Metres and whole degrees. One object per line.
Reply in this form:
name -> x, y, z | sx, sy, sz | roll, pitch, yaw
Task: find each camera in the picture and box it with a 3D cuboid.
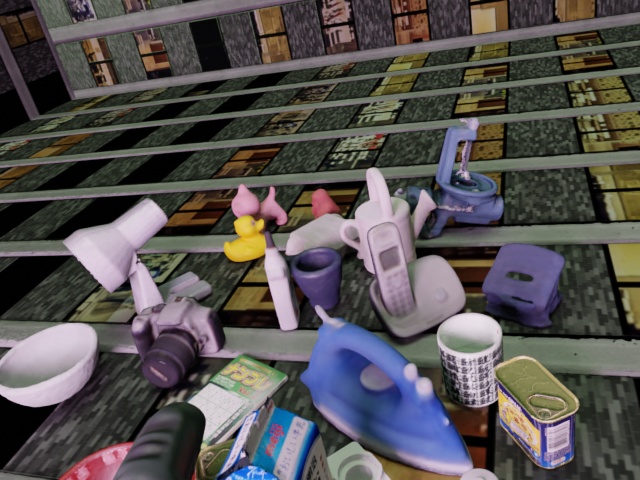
camera -> -0.245, 0.162, 0.919 | 0.143, 0.101, 0.137 | -3, 30, 16

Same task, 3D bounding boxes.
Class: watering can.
watering can -> 0.122, -0.044, 1.045 | 0.173, 0.194, 0.100 | -25, 31, -22

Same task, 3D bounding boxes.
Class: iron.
iron -> 0.081, 0.176, 0.718 | 0.119, 0.142, 0.257 | -31, 34, -31

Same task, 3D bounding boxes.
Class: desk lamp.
desk lamp -> -0.333, 0.043, 1.051 | 0.204, 0.214, 0.117 | -30, 33, -29

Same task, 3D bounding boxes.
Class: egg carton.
egg carton -> 0.010, 0.004, 1.135 | 0.151, 0.069, 0.107 | -31, 33, -30

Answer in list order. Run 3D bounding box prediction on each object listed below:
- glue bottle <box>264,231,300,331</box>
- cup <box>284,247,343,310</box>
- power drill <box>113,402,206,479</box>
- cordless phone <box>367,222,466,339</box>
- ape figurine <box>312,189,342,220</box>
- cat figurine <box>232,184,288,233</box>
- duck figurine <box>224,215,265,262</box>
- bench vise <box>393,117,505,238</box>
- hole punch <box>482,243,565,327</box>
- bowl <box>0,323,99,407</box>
glue bottle -> -0.068, 0.062, 0.952 | 0.037, 0.173, 0.078 | -12, 28, 1
cup -> -0.011, 0.071, 0.995 | 0.117, 0.095, 0.092 | 7, 34, 32
power drill -> -0.139, 0.281, 0.547 | 0.075, 0.209, 0.229 | -11, 28, 3
cordless phone -> 0.143, 0.047, 0.882 | 0.148, 0.185, 0.093 | -24, 30, -20
ape figurine -> 0.007, -0.069, 1.245 | 0.076, 0.092, 0.078 | -6, 29, 12
cat figurine -> -0.145, -0.076, 1.291 | 0.128, 0.118, 0.067 | -31, 33, -30
duck figurine -> -0.157, -0.009, 1.208 | 0.105, 0.086, 0.077 | -20, 29, -14
bench vise -> 0.247, -0.115, 1.096 | 0.207, 0.220, 0.121 | -19, 29, -11
hole punch -> 0.313, 0.067, 0.877 | 0.108, 0.091, 0.101 | 14, 38, 39
bowl -> -0.430, 0.213, 0.928 | 0.167, 0.075, 0.167 | -10, 28, 6
